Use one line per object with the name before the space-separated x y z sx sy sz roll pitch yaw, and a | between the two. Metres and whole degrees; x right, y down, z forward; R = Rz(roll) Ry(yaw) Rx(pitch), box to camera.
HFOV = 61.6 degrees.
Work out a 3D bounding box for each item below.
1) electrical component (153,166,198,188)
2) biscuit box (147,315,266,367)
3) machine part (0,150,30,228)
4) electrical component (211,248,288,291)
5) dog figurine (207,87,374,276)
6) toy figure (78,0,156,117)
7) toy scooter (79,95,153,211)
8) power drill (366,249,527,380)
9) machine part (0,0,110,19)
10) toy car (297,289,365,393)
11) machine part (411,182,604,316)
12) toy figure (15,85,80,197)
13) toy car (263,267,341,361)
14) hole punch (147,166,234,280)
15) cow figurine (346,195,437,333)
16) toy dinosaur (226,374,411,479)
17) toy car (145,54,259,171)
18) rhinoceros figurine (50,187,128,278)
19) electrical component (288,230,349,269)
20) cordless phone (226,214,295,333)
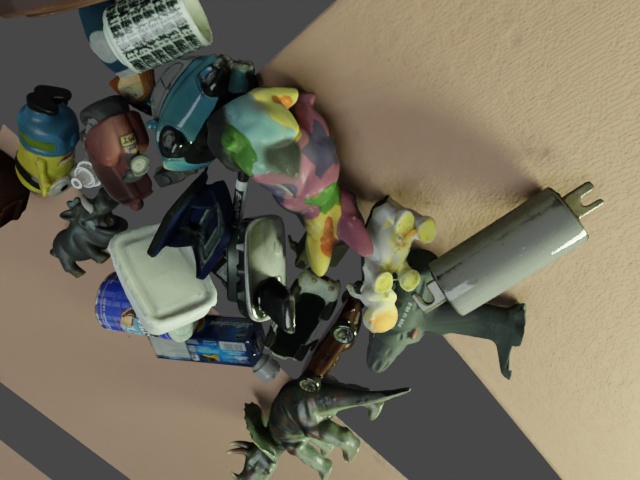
electrical component | -0.200 -0.097 0.750 0.094 0.063 0.021 -10 120 27
biscuit box | -0.196 0.172 0.940 0.203 0.063 0.059 0 123 19
machine part | -0.543 -0.084 0.821 0.179 0.179 0.056 37 125 -8
electrical component | -0.111 0.057 0.838 0.119 0.048 0.075 45 127 -11
dog figurine | -0.023 -0.061 0.635 0.108 0.191 0.219 -25 90 25
toy figure | -0.248 -0.224 0.684 0.064 0.058 0.154 9 132 42
toy scooter | -0.268 -0.107 0.724 0.184 0.075 0.135 -13 105 61
power drill | 0.177 0.128 0.770 0.207 0.086 0.231 17 125 18
machine part | -0.220 -0.291 0.533 0.202 0.201 0.087 0 126 20
toy car | 0.022 0.159 0.835 0.053 0.089 0.202 29 127 -1
machine part | 0.219 0.016 0.636 0.243 0.079 0.079 -36 108 13
toy figure | -0.397 -0.143 0.781 0.089 0.082 0.180 40 137 14
toy car | -0.031 0.124 0.852 0.073 0.056 0.201 24 130 -5
hole punch | -0.169 -0.020 0.760 0.092 0.116 0.142 29 132 -8
cow figurine | 0.079 0.030 0.694 0.068 0.098 0.167 8 107 -31
toy dinosaur | -0.024 0.308 0.946 0.192 0.131 0.404 32 122 -4
toy car | -0.156 -0.169 0.663 0.103 0.109 0.161 42 117 15
rhinoceros figurine | -0.369 -0.017 0.870 0.190 0.073 0.112 -34 97 37
electrical component | -0.001 -0.001 0.761 0.078 0.045 0.102 7 135 -21
cordless phone | -0.067 0.042 0.707 0.089 0.184 0.146 -2 96 -18
